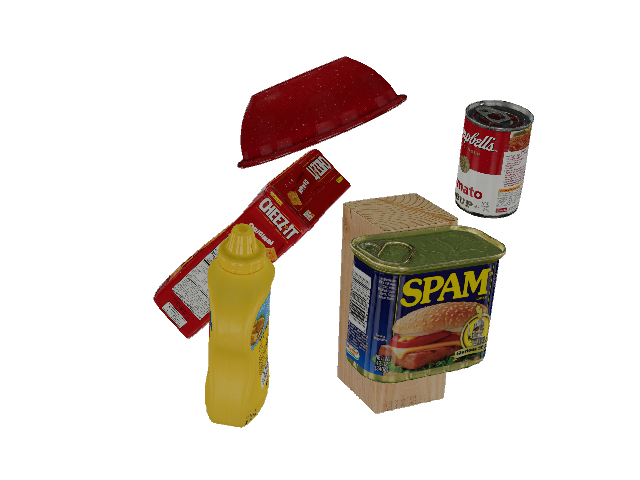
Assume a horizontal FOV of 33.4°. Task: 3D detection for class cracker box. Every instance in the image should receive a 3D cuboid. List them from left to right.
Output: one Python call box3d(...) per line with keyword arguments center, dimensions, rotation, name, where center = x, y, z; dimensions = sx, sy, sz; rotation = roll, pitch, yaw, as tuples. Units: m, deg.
box3d(center=(-0.080, 0.000, 1.237), dimensions=(0.214, 0.072, 0.164), rotation=(-42, 3, 26), name="cracker box")

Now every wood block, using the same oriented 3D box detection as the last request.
box3d(center=(0.079, 0.065, 1.127), dimensions=(0.090, 0.206, 0.091), rotation=(-9, 24, -24), name="wood block")

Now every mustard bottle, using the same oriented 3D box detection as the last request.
box3d(center=(-0.071, 0.068, 0.947), dimensions=(0.058, 0.192, 0.096), rotation=(10, 36, 5), name="mustard bottle")

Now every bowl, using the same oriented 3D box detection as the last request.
box3d(center=(-0.009, -0.119, 0.938), dimensions=(0.162, 0.055, 0.162), rotation=(-22, 10, 4), name="bowl")

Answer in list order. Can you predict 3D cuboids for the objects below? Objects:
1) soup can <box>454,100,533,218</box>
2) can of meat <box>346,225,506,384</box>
box3d(center=(0.174, -0.082, 1.082), dimensions=(0.068, 0.102, 0.068), rotation=(2, 31, -2), name="soup can")
box3d(center=(0.067, 0.042, 0.707), dimensions=(0.101, 0.084, 0.058), rotation=(-7, 24, -28), name="can of meat")
